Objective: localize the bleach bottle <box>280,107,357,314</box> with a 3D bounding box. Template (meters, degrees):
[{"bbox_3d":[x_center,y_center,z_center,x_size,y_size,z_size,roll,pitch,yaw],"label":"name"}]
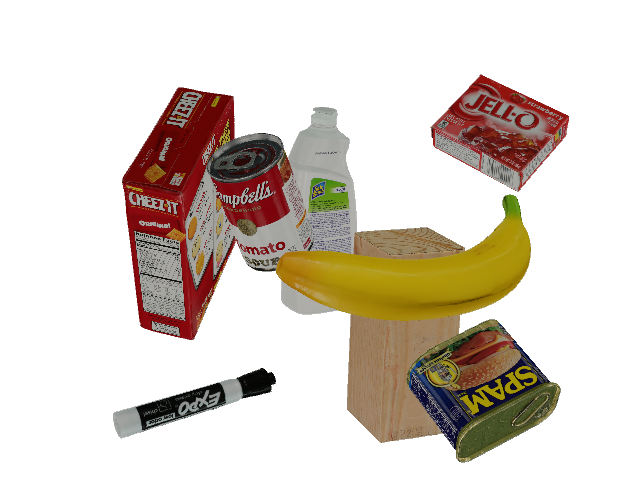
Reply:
[{"bbox_3d":[0.005,-0.038,1.313,0.102,0.251,0.068,-8,22,-31],"label":"bleach bottle"}]

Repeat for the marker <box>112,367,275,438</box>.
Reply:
[{"bbox_3d":[-0.088,0.115,0.767,0.121,0.020,0.020,-14,6,-23],"label":"marker"}]

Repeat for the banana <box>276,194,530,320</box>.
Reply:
[{"bbox_3d":[0.067,0.019,0.665,0.197,0.037,0.070,-13,47,-34],"label":"banana"}]

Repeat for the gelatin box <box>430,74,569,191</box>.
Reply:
[{"bbox_3d":[0.148,-0.091,0.885,0.089,0.073,0.030,32,-26,26],"label":"gelatin box"}]

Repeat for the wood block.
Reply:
[{"bbox_3d":[0.089,0.098,1.140,0.090,0.206,0.091,-4,17,-21],"label":"wood block"}]

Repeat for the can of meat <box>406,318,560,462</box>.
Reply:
[{"bbox_3d":[0.135,0.124,0.900,0.102,0.057,0.084,-23,52,-18],"label":"can of meat"}]

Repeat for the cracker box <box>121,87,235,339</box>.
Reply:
[{"bbox_3d":[-0.145,-0.028,1.132,0.072,0.214,0.164,11,45,9],"label":"cracker box"}]

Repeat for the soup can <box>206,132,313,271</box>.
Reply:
[{"bbox_3d":[-0.051,-0.032,0.924,0.068,0.102,0.068,-12,36,9],"label":"soup can"}]
